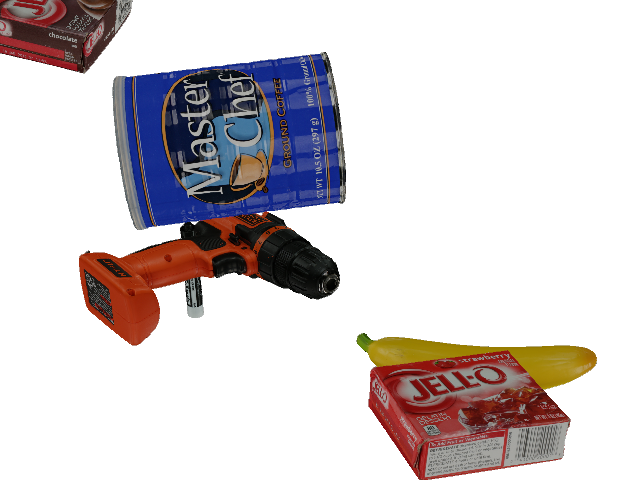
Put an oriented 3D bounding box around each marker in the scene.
[{"bbox_3d":[-0.144,0.033,1.199,0.020,0.121,0.020,-1,31,0],"label":"marker"}]

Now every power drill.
[{"bbox_3d":[-0.100,0.029,0.931,0.187,0.057,0.185,-19,28,-33],"label":"power drill"}]

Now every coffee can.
[{"bbox_3d":[-0.060,-0.066,0.712,0.140,0.103,0.103,-8,0,-4],"label":"coffee can"}]

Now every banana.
[{"bbox_3d":[0.124,0.096,0.859,0.198,0.037,0.069,6,28,7],"label":"banana"}]

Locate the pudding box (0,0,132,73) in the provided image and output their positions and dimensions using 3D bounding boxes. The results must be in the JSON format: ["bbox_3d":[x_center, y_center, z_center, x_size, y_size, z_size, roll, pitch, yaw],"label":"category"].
[{"bbox_3d":[-0.202,-0.177,0.817,0.090,0.039,0.113,14,36,3],"label":"pudding box"}]

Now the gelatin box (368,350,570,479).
[{"bbox_3d":[0.080,0.094,0.587,0.089,0.030,0.073,-4,26,-18],"label":"gelatin box"}]
